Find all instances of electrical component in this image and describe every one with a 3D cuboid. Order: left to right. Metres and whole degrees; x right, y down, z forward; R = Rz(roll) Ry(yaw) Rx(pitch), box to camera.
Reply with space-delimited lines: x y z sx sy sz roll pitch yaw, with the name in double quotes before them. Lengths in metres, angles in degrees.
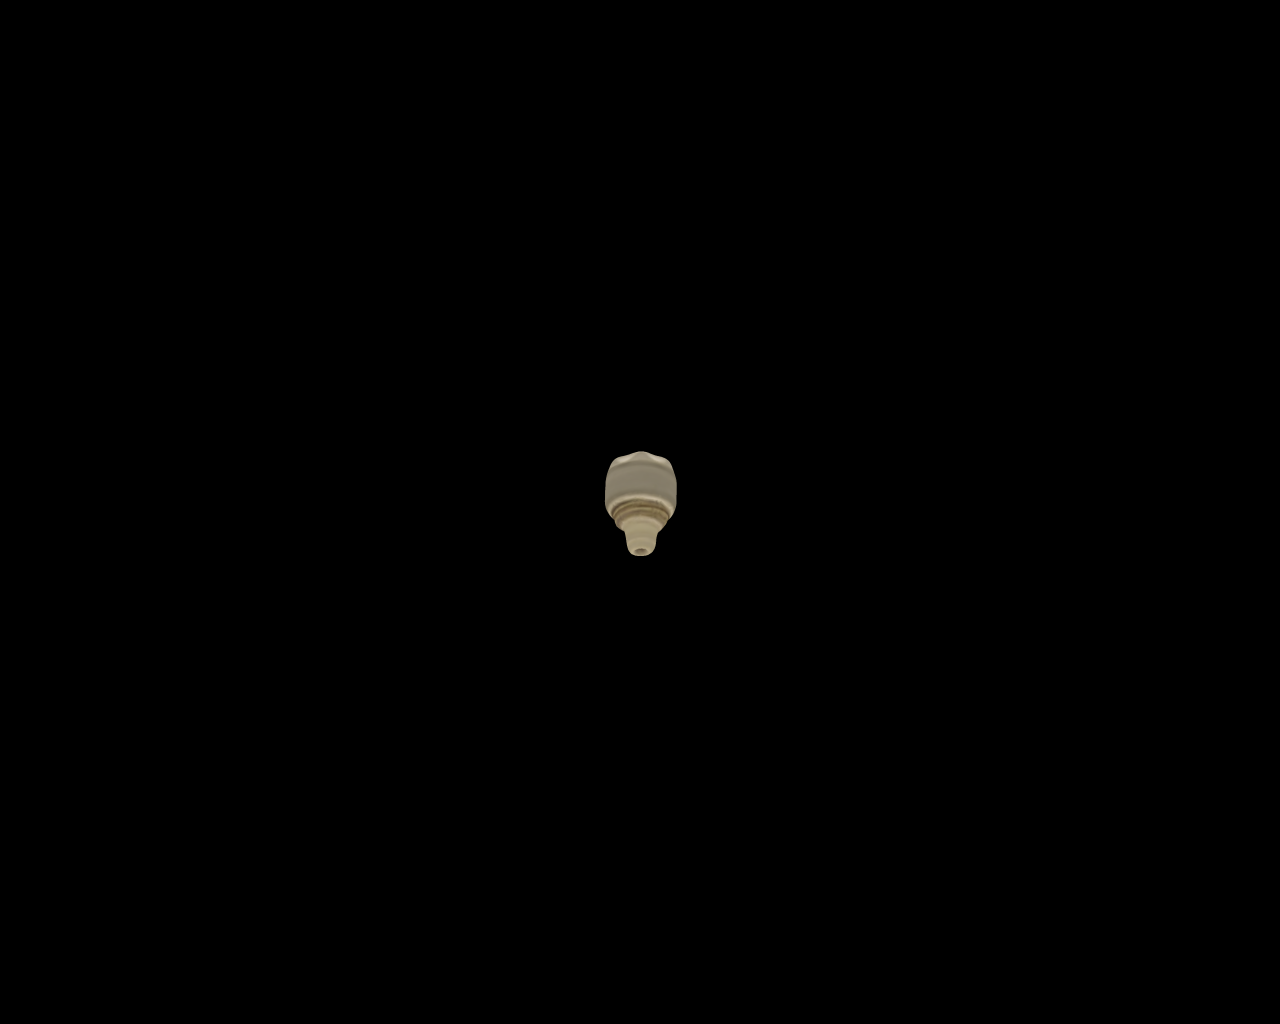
"electrical component" 0.001 -0.003 0.650 0.043 0.062 0.043 0 -28 0
